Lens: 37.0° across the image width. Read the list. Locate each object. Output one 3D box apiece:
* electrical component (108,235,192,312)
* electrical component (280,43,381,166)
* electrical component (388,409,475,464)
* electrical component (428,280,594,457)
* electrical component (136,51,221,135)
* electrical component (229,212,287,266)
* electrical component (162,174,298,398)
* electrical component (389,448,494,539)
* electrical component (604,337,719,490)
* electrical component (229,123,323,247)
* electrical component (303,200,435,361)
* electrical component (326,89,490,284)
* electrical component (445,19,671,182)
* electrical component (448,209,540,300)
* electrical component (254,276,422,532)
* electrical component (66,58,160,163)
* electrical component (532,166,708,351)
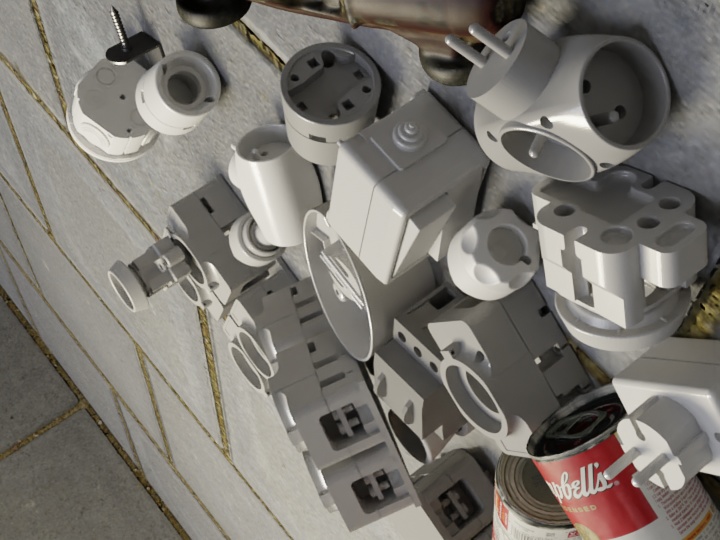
[{"bbox_3d":[-0.180,0.004,0.917,0.048,0.055,0.066,57,158,-2],"label":"electrical component"},{"bbox_3d":[-0.017,-0.091,0.605,0.055,0.055,0.047,48,161,19],"label":"electrical component"},{"bbox_3d":[0.053,0.097,0.724,0.045,0.055,0.045,45,156,27],"label":"electrical component"},{"bbox_3d":[0.084,0.057,0.601,0.089,0.056,0.050,59,159,-8],"label":"electrical component"},{"bbox_3d":[-0.133,-0.132,0.796,0.055,0.055,0.047,59,155,-8],"label":"electrical component"},{"bbox_3d":[-0.076,-0.027,0.838,0.043,0.043,0.062,58,157,-5],"label":"electrical component"},{"bbox_3d":[-0.099,0.024,0.938,0.186,0.060,0.105,54,159,6],"label":"electrical component"},{"bbox_3d":[0.092,0.213,0.802,0.150,0.062,0.089,55,159,1],"label":"electrical component"},{"bbox_3d":[0.140,0.070,0.471,0.047,0.077,0.066,61,158,-12],"label":"electrical component"},{"bbox_3d":[-0.067,-0.067,0.762,0.079,0.043,0.077,36,152,41],"label":"electrical component"},{"bbox_3d":[0.000,0.000,0.686,0.099,0.064,0.099,45,156,26],"label":"electrical component"},{"bbox_3d":[0.027,-0.043,0.569,0.061,0.062,0.096,49,158,18],"label":"electrical component"},{"bbox_3d":[0.070,-0.074,0.433,0.079,0.044,0.077,30,167,-21],"label":"electrical component"},{"bbox_3d":[0.066,-0.005,0.567,0.043,0.043,0.062,54,160,4],"label":"electrical component"},{"bbox_3d":[-0.022,0.089,0.776,0.186,0.060,0.105,-116,2,-65],"label":"electrical component"},{"bbox_3d":[-0.204,-0.136,0.908,0.080,0.080,0.051,55,153,1],"label":"electrical component"},{"bbox_3d":[0.110,-0.003,0.457,0.078,0.058,0.057,32,146,46],"label":"electrical component"}]
